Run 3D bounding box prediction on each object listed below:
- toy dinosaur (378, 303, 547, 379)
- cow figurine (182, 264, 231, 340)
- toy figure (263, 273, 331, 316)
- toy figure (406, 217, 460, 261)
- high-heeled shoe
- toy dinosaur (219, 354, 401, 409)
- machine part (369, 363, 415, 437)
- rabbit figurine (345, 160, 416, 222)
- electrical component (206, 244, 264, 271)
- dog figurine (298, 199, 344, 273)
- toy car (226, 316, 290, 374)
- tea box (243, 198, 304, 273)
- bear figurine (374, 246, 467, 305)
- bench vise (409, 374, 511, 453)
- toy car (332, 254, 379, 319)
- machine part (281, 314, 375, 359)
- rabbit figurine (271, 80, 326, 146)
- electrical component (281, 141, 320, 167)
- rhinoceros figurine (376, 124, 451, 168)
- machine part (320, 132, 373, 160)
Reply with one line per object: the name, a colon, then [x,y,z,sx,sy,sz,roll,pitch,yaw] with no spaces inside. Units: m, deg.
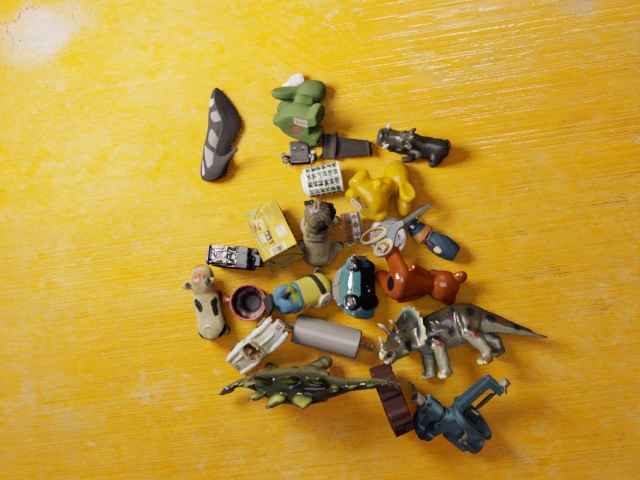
toy dinosaur: [0.331,0.224,1.324,0.405,0.131,0.192,-19,83,-5]
cow figurine: [-0.289,0.158,1.363,0.085,0.127,0.195,-12,85,-1]
toy figure: [-0.053,0.136,1.343,0.180,0.082,0.089,-8,94,-26]
toy figure: [0.282,-0.004,1.373,0.154,0.064,0.057,33,101,6]
high-heeled shoe: [-0.288,-0.281,1.456,0.145,0.086,0.249,-32,61,30]
toy dinosaur: [-0.034,0.342,1.268,0.472,0.198,0.105,-11,86,16]
machine part: [0.173,0.379,1.287,0.056,0.179,0.179,-21,83,-1]
rabbit figurine: [0.172,-0.135,1.370,0.162,0.121,0.173,39,65,20]
electrical component: [-0.213,0.046,1.376,0.134,0.115,0.058,5,86,6]
dog figurine: [-0.006,-0.006,1.330,0.121,0.190,0.172,-10,85,3]
toy car: [-0.156,0.263,1.343,0.073,0.056,0.201,42,118,-10]
tea box: [-0.119,-0.013,1.365,0.098,0.068,0.170,-27,53,1]
bear figurine: [0.256,0.095,1.350,0.196,0.132,0.120,-1,127,-21]
bench vise: [0.343,0.397,1.285,0.223,0.129,0.240,43,107,0]
toy car: [0.079,0.120,1.354,0.103,0.109,0.161,-9,82,37]
machine part: [0.017,0.243,1.357,0.243,0.079,0.079,14,85,4]
rabbit figurine: [-0.047,-0.351,1.422,0.159,0.121,0.170,11,59,16]
electrical component: [-0.052,-0.228,1.430,0.102,0.045,0.078,3,85,4]
rhinoceros figurine: [0.237,-0.241,1.379,0.190,0.112,0.073,12,87,-3]
machine part: [0.071,-0.247,1.428,0.139,0.039,0.084,6,81,6]
